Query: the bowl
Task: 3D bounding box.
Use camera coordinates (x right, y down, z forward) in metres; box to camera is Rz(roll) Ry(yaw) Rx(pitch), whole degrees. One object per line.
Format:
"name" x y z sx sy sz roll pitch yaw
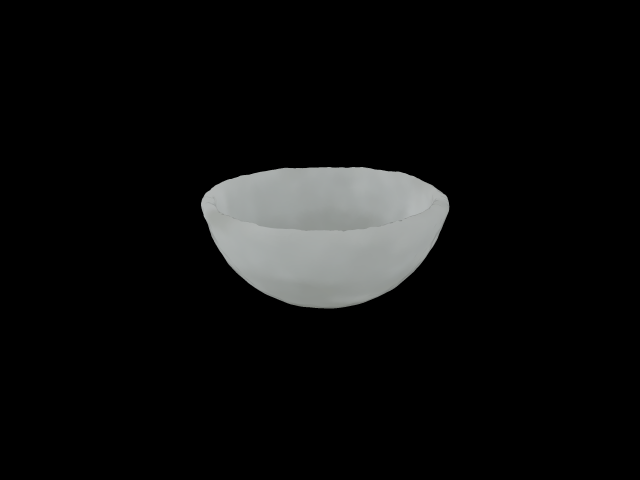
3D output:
"bowl" 0.004 0.001 0.400 0.167 0.075 0.167 0 20 0
